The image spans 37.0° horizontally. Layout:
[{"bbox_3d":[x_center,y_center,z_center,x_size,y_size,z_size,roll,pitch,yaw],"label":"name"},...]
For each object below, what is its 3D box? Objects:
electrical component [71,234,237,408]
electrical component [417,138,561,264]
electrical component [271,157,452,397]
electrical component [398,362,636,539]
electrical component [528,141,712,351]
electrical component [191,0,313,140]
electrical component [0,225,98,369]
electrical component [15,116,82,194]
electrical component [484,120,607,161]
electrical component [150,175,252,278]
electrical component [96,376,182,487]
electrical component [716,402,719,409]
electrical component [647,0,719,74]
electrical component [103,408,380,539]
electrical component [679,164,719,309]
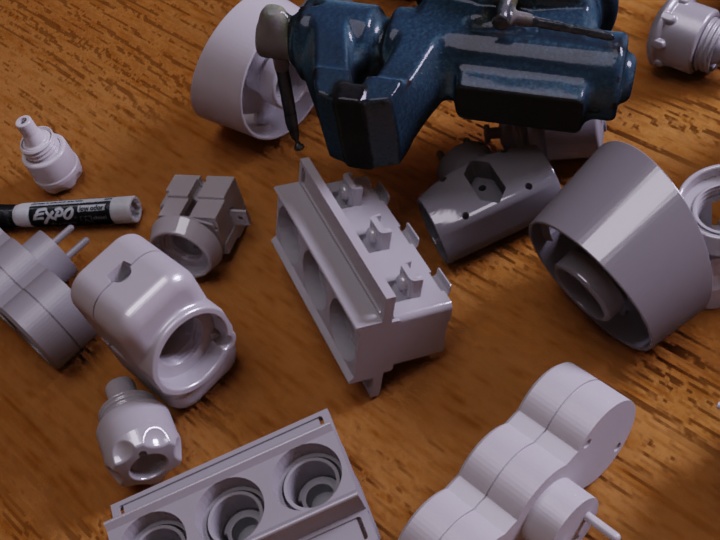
[{"bbox_3d":[-0.113,0.033,0.613,0.059,0.095,0.053,32,68,34],"label":"electrical component"},{"bbox_3d":[0.071,-0.051,0.652,0.077,0.043,0.079,-25,50,-2],"label":"electrical component"},{"bbox_3d":[0.000,0.000,0.621,0.063,0.078,0.121,-13,47,-21],"label":"electrical component"},{"bbox_3d":[0.088,0.114,0.514,0.138,0.052,0.074,-44,54,-17],"label":"electrical component"},{"bbox_3d":[0.138,-0.009,0.563,0.064,0.099,0.099,-41,52,-7],"label":"electrical component"},{"bbox_3d":[-0.069,-0.139,0.733,0.064,0.099,0.099,30,67,27],"label":"electrical component"},{"bbox_3d":[-0.209,-0.001,0.698,0.138,0.052,0.074,33,69,35],"label":"electrical component"},{"bbox_3d":[-0.224,-0.084,0.760,0.035,0.061,0.035,-9,52,11],"label":"electrical component"},{"bbox_3d":[0.117,-0.088,0.667,0.078,0.040,0.040,-3,53,15],"label":"electrical component"},{"bbox_3d":[-0.105,-0.028,0.691,0.066,0.048,0.055,4,47,20],"label":"electrical component"},{"bbox_3d":[-0.128,0.088,0.609,0.043,0.043,0.062,-28,50,-4],"label":"electrical component"},{"bbox_3d":[0.207,0.086,0.490,0.096,0.061,0.061,19,61,29],"label":"electrical component"},{"bbox_3d":[0.216,-0.143,0.677,0.062,0.048,0.048,28,66,25],"label":"electrical component"},{"bbox_3d":[-0.056,0.132,0.538,0.121,0.063,0.078,-24,50,-1],"label":"electrical component"},{"bbox_3d":[0.197,-0.019,0.578,0.078,0.057,0.058,-13,51,8],"label":"electrical component"}]
